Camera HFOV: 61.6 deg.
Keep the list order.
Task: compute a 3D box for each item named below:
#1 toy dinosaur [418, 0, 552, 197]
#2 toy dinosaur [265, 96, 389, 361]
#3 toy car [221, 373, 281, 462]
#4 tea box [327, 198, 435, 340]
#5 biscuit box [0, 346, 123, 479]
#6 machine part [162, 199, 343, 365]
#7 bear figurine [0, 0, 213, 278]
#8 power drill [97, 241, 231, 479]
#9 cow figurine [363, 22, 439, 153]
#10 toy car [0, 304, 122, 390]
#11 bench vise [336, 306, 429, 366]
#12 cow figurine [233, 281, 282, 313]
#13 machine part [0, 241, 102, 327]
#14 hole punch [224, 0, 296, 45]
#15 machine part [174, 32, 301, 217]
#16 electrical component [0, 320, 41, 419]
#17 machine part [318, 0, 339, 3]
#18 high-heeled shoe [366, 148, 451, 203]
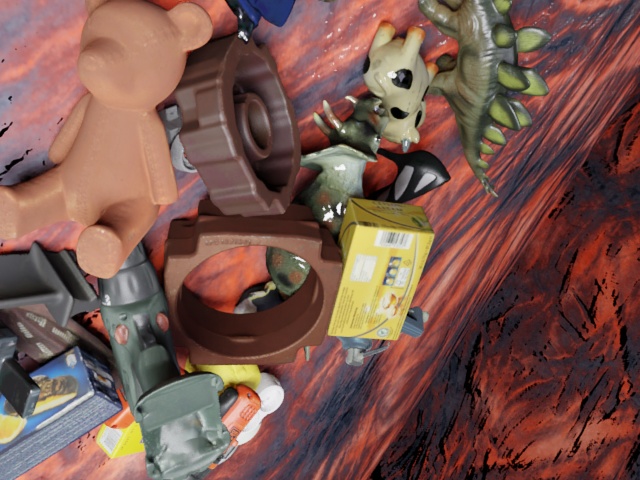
[{"bbox_3d":[0.251,-0.247,0.853,0.105,0.199,0.470,-44,149,-17],"label":"toy dinosaur"},{"bbox_3d":[-0.004,0.000,0.747,0.404,0.192,0.131,-61,-170,19],"label":"toy dinosaur"},{"bbox_3d":[-0.147,0.327,0.974,0.202,0.056,0.073,-46,151,-20],"label":"toy car"},{"bbox_3d":[0.067,0.039,0.664,0.098,0.068,0.169,8,124,-11],"label":"tea box"},{"bbox_3d":[-0.298,0.186,0.512,0.203,0.059,0.062,-32,148,-10],"label":"biscuit box"},{"bbox_3d":[-0.085,0.053,0.647,0.201,0.087,0.200,3,124,-13],"label":"machine part"},{"bbox_3d":[-0.162,-0.091,0.411,0.132,0.120,0.195,-60,172,-62],"label":"bear figurine"},{"bbox_3d":[-0.162,0.105,0.509,0.086,0.208,0.231,-18,121,-31],"label":"power drill"},{"bbox_3d":[0.118,-0.214,0.795,0.127,0.086,0.194,-63,156,-2],"label":"cow figurine"},{"bbox_3d":[-0.262,0.117,0.565,0.089,0.053,0.202,-43,151,-19],"label":"toy car"},{"bbox_3d":[0.109,0.123,0.938,0.240,0.224,0.129,27,134,-34],"label":"bench vise"},{"bbox_3d":[-0.066,0.102,0.858,0.167,0.068,0.098,-11,122,-56],"label":"cow figurine"},{"bbox_3d":[-0.260,0.039,0.459,0.039,0.084,0.139,-45,157,25],"label":"machine part"},{"bbox_3d":[-0.039,-0.255,0.451,0.115,0.092,0.142,44,51,-63],"label":"hole punch"},{"bbox_3d":[-0.075,-0.110,0.527,0.179,0.056,0.179,-8,90,-72],"label":"machine part"},{"bbox_3d":[-0.285,0.105,0.441,0.047,0.119,0.074,-4,125,-57],"label":"electrical component"},{"bbox_3d":[0.052,-0.328,0.569,0.243,0.079,0.079,-45,151,-21],"label":"machine part"},{"bbox_3d":[0.133,-0.047,0.931,0.086,0.145,0.248,-25,138,-44],"label":"high-heeled shoe"}]
